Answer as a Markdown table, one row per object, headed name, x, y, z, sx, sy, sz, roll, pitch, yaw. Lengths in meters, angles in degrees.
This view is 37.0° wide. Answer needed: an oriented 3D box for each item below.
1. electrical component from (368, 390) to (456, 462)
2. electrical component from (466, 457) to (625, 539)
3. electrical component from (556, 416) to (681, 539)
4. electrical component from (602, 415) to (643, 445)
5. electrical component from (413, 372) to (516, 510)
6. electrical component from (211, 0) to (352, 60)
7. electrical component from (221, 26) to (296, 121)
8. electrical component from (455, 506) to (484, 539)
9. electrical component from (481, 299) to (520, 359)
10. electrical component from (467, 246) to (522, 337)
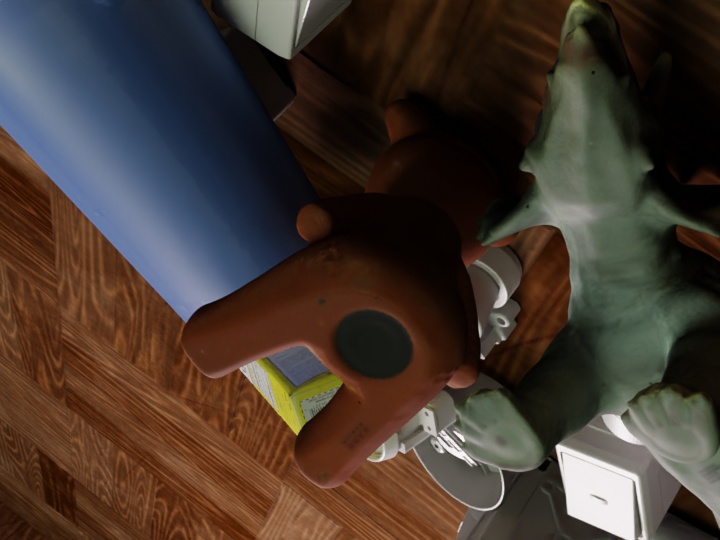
| name | x | y | z | sx | sy | sz | roll | pitch | yaw |
| --- | --- | --- | --- | --- | --- | --- | --- | --- | --- |
| electrical component | 0.021 | 0.100 | 0.769 | 0.078 | 0.057 | 0.058 | 22 | 133 | 45 |
| electrical component | 0.142 | 0.212 | 0.806 | 0.109 | 0.108 | 0.056 | 36 | 148 | 7 |
| electrical component | 0.169 | 0.126 | 0.708 | 0.062 | 0.061 | 0.096 | 18 | 143 | 34 |
| electrical component | 0.208 | 0.099 | 0.635 | 0.138 | 0.052 | 0.073 | 24 | 146 | 27 |
| electrical component | 0.079 | 0.121 | 0.802 | 0.099 | 0.064 | 0.099 | 29 | 148 | 20 |
| electrical component | -0.035 | -0.158 | 0.561 | 0.061 | 0.061 | 0.096 | 34 | 150 | 12 |
| electrical component | -0.102 | -0.111 | 0.703 | 0.096 | 0.061 | 0.061 | -5 | 127 | 52 |
| electrical component | 0.113 | 0.236 | 0.884 | 0.048 | 0.099 | 0.099 | 5 | 136 | 29 |
| electrical component | 0.067 | 0.040 | 0.717 | 0.066 | 0.055 | 0.048 | 3 | 134 | 47 |
| electrical component | 0.070 | 0.012 | 0.674 | 0.045 | 0.055 | 0.045 | 29 | 148 | 20 |
